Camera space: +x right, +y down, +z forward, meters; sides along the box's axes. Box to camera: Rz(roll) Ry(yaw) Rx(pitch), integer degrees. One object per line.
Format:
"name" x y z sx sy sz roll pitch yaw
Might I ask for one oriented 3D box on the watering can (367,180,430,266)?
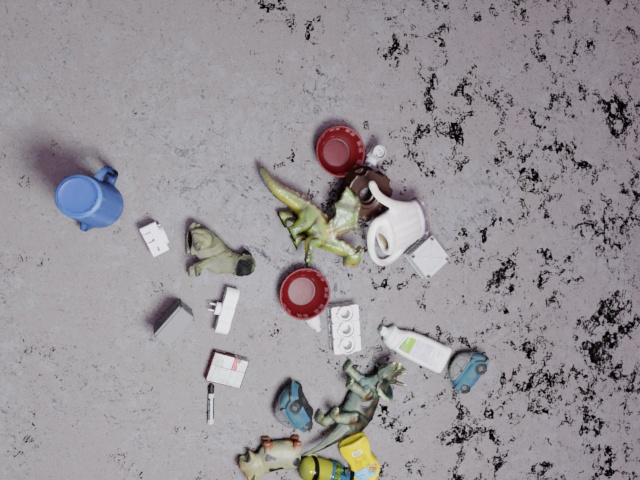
"watering can" 0.239 -0.068 1.605 0.226 0.105 0.339 -26 132 -22

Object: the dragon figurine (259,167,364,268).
"dragon figurine" 0.005 -0.078 1.555 0.243 0.123 0.407 -26 101 -3
